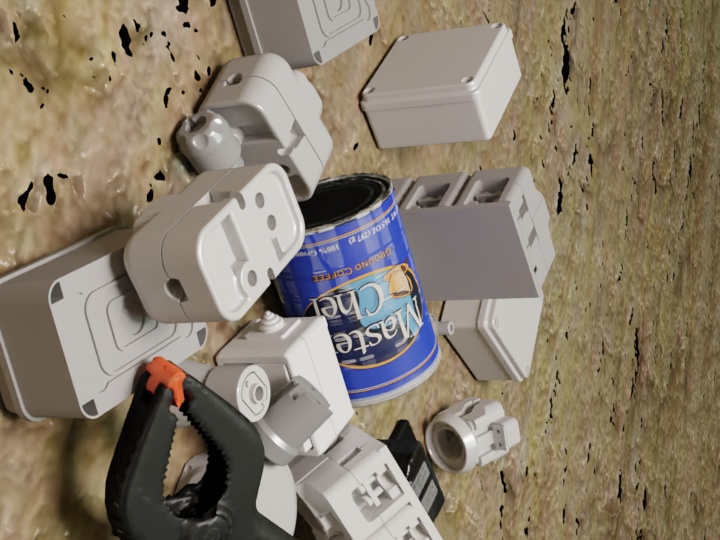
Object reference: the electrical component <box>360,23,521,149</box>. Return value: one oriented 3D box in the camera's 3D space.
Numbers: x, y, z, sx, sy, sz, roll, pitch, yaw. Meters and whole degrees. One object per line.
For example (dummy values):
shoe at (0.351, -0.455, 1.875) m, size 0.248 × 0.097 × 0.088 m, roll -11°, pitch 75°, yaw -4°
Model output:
electrical component at (0.071, -0.158, 0.928) m, size 0.108 × 0.109 × 0.056 m, roll -61°, pitch 140°, yaw -43°

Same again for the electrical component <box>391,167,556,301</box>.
electrical component at (0.073, -0.028, 0.873) m, size 0.061 × 0.150 × 0.089 m, roll -58°, pitch 135°, yaw -44°

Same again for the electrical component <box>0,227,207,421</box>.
electrical component at (-0.144, 0.026, 0.585) m, size 0.113 × 0.057 × 0.078 m, roll -35°, pitch 117°, yaw -56°

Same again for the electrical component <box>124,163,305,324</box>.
electrical component at (-0.080, -0.015, 0.580) m, size 0.095 × 0.059 × 0.053 m, roll -53°, pitch 131°, yaw -48°

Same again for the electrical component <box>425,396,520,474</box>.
electrical component at (0.097, 0.151, 0.981) m, size 0.057 × 0.078 × 0.058 m, roll -19°, pitch 105°, yaw -40°

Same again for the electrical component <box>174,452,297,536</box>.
electrical component at (-0.080, 0.154, 0.690) m, size 0.080 × 0.051 × 0.080 m, roll 10°, pitch 78°, yaw -59°

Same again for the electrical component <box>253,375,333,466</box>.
electrical component at (-0.045, 0.094, 0.679) m, size 0.040 × 0.046 × 0.040 m, roll 45°, pitch 6°, yaw -6°

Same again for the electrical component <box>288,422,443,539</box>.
electrical component at (0.007, 0.186, 0.768) m, size 0.062 × 0.089 × 0.150 m, roll -38°, pitch 114°, yaw -18°

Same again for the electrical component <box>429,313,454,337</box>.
electrical component at (0.050, 0.050, 0.915) m, size 0.035 × 0.061 × 0.035 m, roll 10°, pitch 78°, yaw -59°

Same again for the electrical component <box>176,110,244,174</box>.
electrical component at (-0.093, -0.074, 0.707) m, size 0.061 × 0.035 × 0.035 m, roll 59°, pitch 40°, yaw -43°

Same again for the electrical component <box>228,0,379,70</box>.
electrical component at (-0.041, -0.194, 0.787) m, size 0.113 × 0.057 × 0.078 m, roll -45°, pitch 125°, yaw -52°

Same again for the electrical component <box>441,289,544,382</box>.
electrical component at (0.132, 0.039, 1.064) m, size 0.108 × 0.056 × 0.108 m, roll 53°, pitch 44°, yaw -44°

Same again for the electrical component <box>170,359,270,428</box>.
electrical component at (-0.089, 0.076, 0.667) m, size 0.044 × 0.065 × 0.044 m, roll 10°, pitch 79°, yaw -59°

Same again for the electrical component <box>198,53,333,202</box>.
electrical component at (-0.062, -0.100, 0.744) m, size 0.095 × 0.054 × 0.059 m, roll 58°, pitch 41°, yaw -40°

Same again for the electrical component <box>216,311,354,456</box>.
electrical component at (-0.054, 0.075, 0.732) m, size 0.061 × 0.062 × 0.096 m, roll -46°, pitch 126°, yaw -52°
